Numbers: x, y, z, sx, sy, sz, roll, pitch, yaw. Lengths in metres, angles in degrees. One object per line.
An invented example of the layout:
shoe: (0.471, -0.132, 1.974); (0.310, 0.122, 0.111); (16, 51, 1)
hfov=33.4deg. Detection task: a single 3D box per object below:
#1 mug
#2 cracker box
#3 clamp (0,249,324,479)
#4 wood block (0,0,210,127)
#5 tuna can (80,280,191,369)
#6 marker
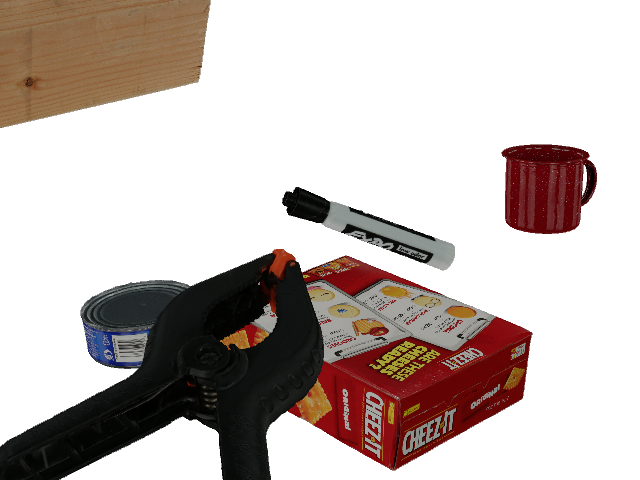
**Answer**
mug: (0.254, -0.058, 1.170); (0.117, 0.081, 0.093); (-10, 19, -27)
cracker box: (0.038, 0.092, 0.881); (0.163, 0.072, 0.214); (-19, 30, -40)
clamp: (-0.040, 0.068, 0.451); (0.120, 0.039, 0.171); (26, 48, 19)
wood block: (-0.200, -0.162, 0.838); (0.205, 0.091, 0.090); (-19, 50, -34)
tuna can: (-0.131, 0.061, 0.785); (0.086, 0.034, 0.086); (-5, 21, 2)
marker: (0.031, -0.008, 0.687); (0.121, 0.020, 0.020); (20, -7, -20)
